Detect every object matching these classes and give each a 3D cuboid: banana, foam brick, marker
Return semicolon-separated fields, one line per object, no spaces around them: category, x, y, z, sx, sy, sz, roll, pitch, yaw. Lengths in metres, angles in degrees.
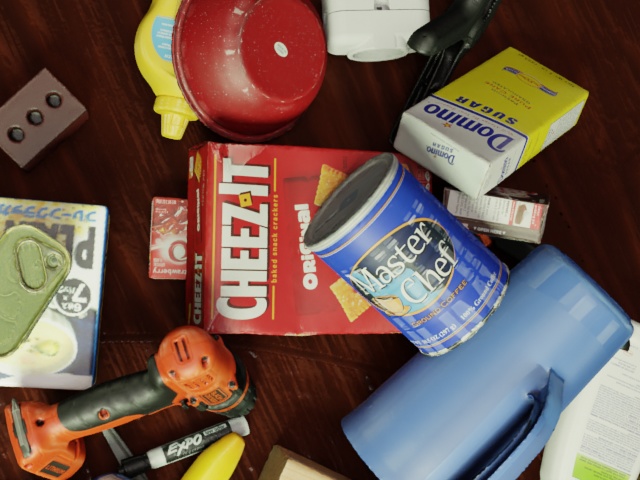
banana;-0.109;0.265;0.929;0.069;0.037;0.198;7;83;-14
foam brick;-0.247;-0.104;0.933;0.053;0.051;0.078;45;81;-5
marker;-0.122;0.185;0.948;0.121;0.020;0.020;-18;90;-18

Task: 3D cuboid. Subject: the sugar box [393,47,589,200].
sugar box;0.155;-0.108;0.948;0.093;0.048;0.175;35;43;22

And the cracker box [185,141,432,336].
cracker box;-0.006;0.001;0.940;0.213;0.072;0.164;2;87;-21

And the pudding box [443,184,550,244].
pudding box;0.158;-0.027;0.954;0.090;0.113;0.039;9;100;11

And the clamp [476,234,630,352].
clamp;0.188;0.068;0.987;0.120;0.039;0.171;-41;68;10

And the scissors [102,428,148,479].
scissors;-0.153;0.262;0.949;0.201;0.016;0.096;45;81;-4

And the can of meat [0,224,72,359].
can of meat;-0.239;0.040;0.842;0.057;0.084;0.102;33;83;-7

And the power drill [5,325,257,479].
power drill;-0.150;0.139;0.891;0.187;0.184;0.057;-24;66;1

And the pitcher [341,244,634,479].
pitcher;0.148;0.126;0.900;0.243;0.144;0.149;-46;66;6

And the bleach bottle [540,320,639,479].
bleach bottle;0.250;0.196;0.997;0.102;0.068;0.251;24;86;-6

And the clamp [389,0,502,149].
clamp;0.125;-0.186;0.978;0.036;0.165;0.209;31;59;11

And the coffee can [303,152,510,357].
coffee can;0.071;0.012;0.875;0.140;0.103;0.102;43;81;-15

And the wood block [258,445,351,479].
wood block;0.038;0.268;0.943;0.206;0.091;0.090;26;83;-7

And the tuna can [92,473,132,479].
tuna can;-0.177;0.241;0.897;0.034;0.086;0.086;16;83;33

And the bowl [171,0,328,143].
bowl;-0.047;-0.166;0.933;0.161;0.055;0.162;-4;96;-37

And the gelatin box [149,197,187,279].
gelatin box;-0.108;0.000;0.962;0.089;0.030;0.073;3;87;-9

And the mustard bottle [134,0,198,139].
mustard bottle;-0.114;-0.185;0.955;0.096;0.058;0.191;13;85;-21
